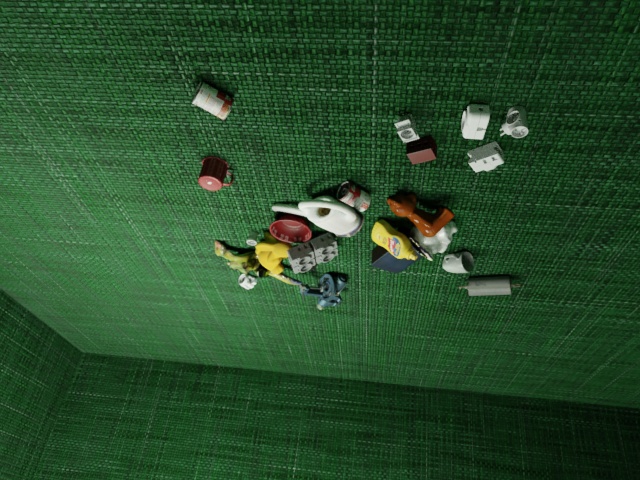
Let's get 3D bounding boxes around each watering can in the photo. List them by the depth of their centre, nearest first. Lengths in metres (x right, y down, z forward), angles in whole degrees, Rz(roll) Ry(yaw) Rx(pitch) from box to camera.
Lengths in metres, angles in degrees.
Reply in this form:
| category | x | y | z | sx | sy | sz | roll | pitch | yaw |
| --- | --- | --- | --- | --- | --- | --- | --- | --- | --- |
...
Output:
| category | x | y | z | sx | sy | sz | roll | pitch | yaw |
| --- | --- | --- | --- | --- | --- | --- | --- | --- | --- |
| watering can | 0.006 | -0.092 | 1.820 | 0.347 | 0.105 | 0.222 | 3 | 161 | 46 |

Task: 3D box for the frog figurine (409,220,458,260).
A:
| category | x | y | z | sx | sy | sz | roll | pitch | yaw |
| --- | --- | --- | --- | --- | --- | --- | --- | --- | --- |
| frog figurine | 0.406 | -0.019 | 1.844 | 0.138 | 0.160 | 0.121 | 46 | 173 | 13 |

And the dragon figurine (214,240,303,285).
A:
| category | x | y | z | sx | sy | sz | roll | pitch | yaw |
| --- | --- | --- | --- | --- | --- | --- | --- | --- | --- |
| dragon figurine | -0.289 | 0.113 | 2.243 | 0.405 | 0.124 | 0.242 | 36 | 156 | -34 |
